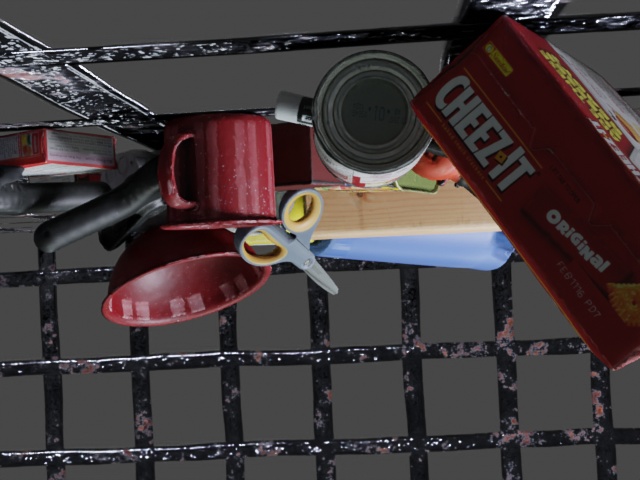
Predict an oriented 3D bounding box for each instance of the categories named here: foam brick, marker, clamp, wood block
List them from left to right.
[{"bbox_3d":[-0.280,-0.030,0.854,0.165,0.036,0.209,-5,-179,13],"label":"clamp"},{"bbox_3d":[-0.152,-0.035,0.880,0.172,0.039,0.120,-35,176,24],"label":"clamp"},{"bbox_3d":[-0.024,-0.067,0.870,0.078,0.051,0.052,-3,180,34],"label":"foam brick"},{"bbox_3d":[0.031,-0.073,0.676,0.121,0.020,0.020,14,-178,10],"label":"marker"},{"bbox_3d":[0.087,-0.050,1.041,0.206,0.091,0.090,-2,178,-2],"label":"wood block"}]

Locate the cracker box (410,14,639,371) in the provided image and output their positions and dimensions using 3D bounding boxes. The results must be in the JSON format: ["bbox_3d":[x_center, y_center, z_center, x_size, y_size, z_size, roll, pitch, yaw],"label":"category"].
[{"bbox_3d":[0.153,-0.023,0.576,0.072,0.164,0.213,-42,163,21],"label":"cracker box"}]

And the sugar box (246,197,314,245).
[{"bbox_3d":[-0.090,-0.040,1.083,0.175,0.093,0.048,-3,179,-36],"label":"sugar box"}]

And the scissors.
[{"bbox_3d":[-0.006,0.001,0.979,0.016,0.096,0.201,48,-165,29],"label":"scissors"}]

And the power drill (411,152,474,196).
[{"bbox_3d":[0.140,-0.031,0.768,0.187,0.057,0.184,33,-169,3],"label":"power drill"}]

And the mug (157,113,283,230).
[{"bbox_3d":[-0.082,-0.050,0.796,0.093,0.081,0.117,-3,179,32],"label":"mug"}]

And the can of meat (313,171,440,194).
[{"bbox_3d":[0.047,-0.069,0.917,0.084,0.057,0.101,0,180,28],"label":"can of meat"}]

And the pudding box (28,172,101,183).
[{"bbox_3d":[-0.233,-0.061,1.082,0.089,0.039,0.114,-1,176,-39],"label":"pudding box"}]

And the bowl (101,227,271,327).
[{"bbox_3d":[-0.130,0.025,0.997,0.162,0.055,0.162,-16,159,-6],"label":"bowl"}]

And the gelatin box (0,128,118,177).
[{"bbox_3d":[-0.218,-0.069,0.854,0.073,0.030,0.089,-5,179,28],"label":"gelatin box"}]

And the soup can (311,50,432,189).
[{"bbox_3d":[0.029,-0.066,0.607,0.068,0.068,0.102,-3,179,1],"label":"soup can"}]

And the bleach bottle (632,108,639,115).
[{"bbox_3d":[0.222,-0.075,0.884,0.251,0.068,0.102,-1,-179,40],"label":"bleach bottle"}]

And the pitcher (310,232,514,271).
[{"bbox_3d":[0.092,-0.037,1.196,0.242,0.145,0.149,2,161,-30],"label":"pitcher"}]
